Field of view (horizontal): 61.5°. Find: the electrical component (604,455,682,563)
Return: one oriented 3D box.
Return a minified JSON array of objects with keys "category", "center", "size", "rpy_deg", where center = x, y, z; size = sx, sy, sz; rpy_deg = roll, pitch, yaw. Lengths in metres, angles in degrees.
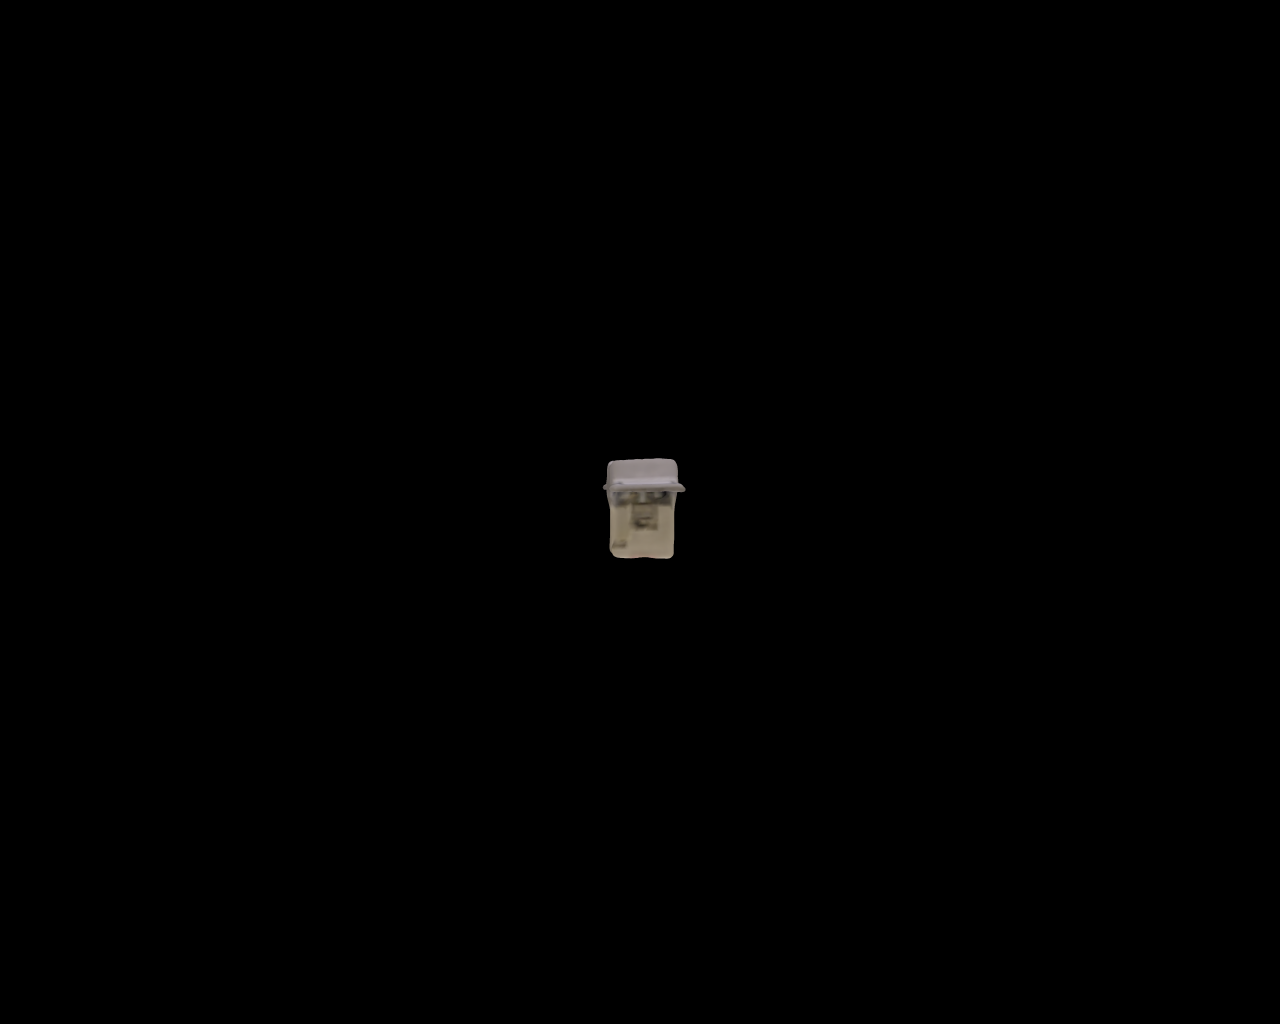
[{"category":"electrical component","center":[0.001,-0.003,0.650],"size":[0.042,0.063,0.081],"rpy_deg":[0,2,-4]}]
